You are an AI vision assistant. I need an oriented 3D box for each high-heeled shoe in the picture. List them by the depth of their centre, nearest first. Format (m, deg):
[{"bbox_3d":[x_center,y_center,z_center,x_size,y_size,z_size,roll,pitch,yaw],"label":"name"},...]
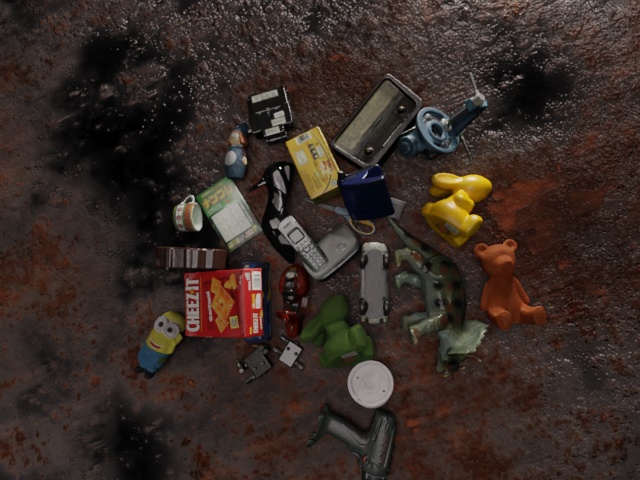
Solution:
[{"bbox_3d":[-0.084,-0.075,1.376,0.145,0.086,0.248,-29,95,-18],"label":"high-heeled shoe"}]

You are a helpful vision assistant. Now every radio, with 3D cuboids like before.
[{"bbox_3d":[0.145,-0.281,1.342,0.131,0.073,0.229,39,93,10],"label":"radio"}]

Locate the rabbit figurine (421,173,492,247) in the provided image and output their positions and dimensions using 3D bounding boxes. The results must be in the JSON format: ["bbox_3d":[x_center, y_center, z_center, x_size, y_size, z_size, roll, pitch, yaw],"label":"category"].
[{"bbox_3d":[0.333,-0.091,1.291,0.162,0.121,0.173,39,78,20],"label":"rabbit figurine"}]

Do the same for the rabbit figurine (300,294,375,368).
[{"bbox_3d":[0.041,0.220,1.307,0.159,0.121,0.170,-27,54,19],"label":"rabbit figurine"}]

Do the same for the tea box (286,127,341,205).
[{"bbox_3d":[-0.007,-0.186,1.356,0.098,0.068,0.169,-24,78,6],"label":"tea box"}]

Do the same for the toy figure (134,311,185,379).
[{"bbox_3d":[-0.412,0.265,1.385,0.082,0.089,0.180,26,100,-16],"label":"toy figure"}]

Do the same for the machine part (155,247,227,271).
[{"bbox_3d":[-0.321,0.047,1.345,0.179,0.179,0.056,1,89,9],"label":"machine part"}]

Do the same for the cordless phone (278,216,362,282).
[{"bbox_3d":[-0.002,-0.004,1.318,0.146,0.089,0.184,-40,92,4],"label":"cordless phone"}]

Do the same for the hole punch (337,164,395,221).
[{"bbox_3d":[0.112,-0.106,1.284,0.116,0.092,0.142,-22,124,1],"label":"hole punch"}]

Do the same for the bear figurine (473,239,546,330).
[{"bbox_3d":[0.431,0.097,1.238,0.120,0.132,0.195,-4,90,-7],"label":"bear figurine"}]

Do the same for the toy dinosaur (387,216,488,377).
[{"bbox_3d":[0.277,0.121,1.266,0.192,0.131,0.404,-6,81,-7],"label":"toy dinosaur"}]

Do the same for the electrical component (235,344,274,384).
[{"bbox_3d":[-0.164,0.307,1.357,0.102,0.045,0.078,-32,80,6],"label":"electrical component"}]

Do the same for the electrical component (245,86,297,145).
[{"bbox_3d":[-0.126,-0.319,1.399,0.115,0.058,0.134,-13,83,10],"label":"electrical component"}]

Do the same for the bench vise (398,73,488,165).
[{"bbox_3d":[0.299,-0.258,1.228,0.223,0.240,0.129,-9,73,-33],"label":"bench vise"}]

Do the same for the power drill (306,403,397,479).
[{"bbox_3d":[0.073,0.500,1.284,0.207,0.086,0.232,20,87,14],"label":"power drill"}]

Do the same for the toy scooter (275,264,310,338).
[{"bbox_3d":[-0.070,0.148,1.310,0.075,0.135,0.183,1,84,11],"label":"toy scooter"}]

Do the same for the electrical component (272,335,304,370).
[{"bbox_3d":[-0.072,0.285,1.355,0.094,0.021,0.063,33,90,11],"label":"electrical component"}]

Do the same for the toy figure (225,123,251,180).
[{"bbox_3d":[-0.215,-0.235,1.406,0.064,0.058,0.154,5,85,3],"label":"toy figure"}]

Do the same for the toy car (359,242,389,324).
[{"bbox_3d":[0.134,0.106,1.321,0.074,0.056,0.201,0,86,3],"label":"toy car"}]

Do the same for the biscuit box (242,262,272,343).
[{"bbox_3d":[-0.159,0.157,1.361,0.063,0.059,0.202,-3,85,9],"label":"biscuit box"}]
